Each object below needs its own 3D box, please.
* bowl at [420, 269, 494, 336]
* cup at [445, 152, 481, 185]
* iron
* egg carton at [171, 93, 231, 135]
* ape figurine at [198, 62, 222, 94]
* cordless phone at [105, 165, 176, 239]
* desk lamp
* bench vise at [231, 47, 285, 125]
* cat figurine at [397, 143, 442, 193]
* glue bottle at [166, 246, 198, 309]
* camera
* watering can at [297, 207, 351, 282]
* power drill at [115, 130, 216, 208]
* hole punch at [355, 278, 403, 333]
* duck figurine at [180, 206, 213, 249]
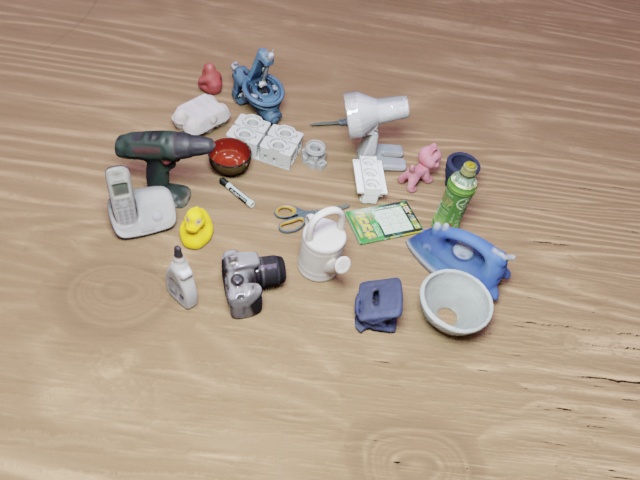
[{"bbox_3d":[0.296,0.151,1.279,0.167,0.075,0.167,5,50,-6],"label":"bowl"},{"bbox_3d":[0.375,-0.166,1.542,0.091,0.095,0.118,9,50,-2],"label":"cup"},{"bbox_3d":[0.329,0.026,1.345,0.257,0.141,0.119,30,52,15],"label":"iron"},{"bbox_3d":[-0.327,-0.341,1.583,0.107,0.069,0.150,37,54,20],"label":"egg carton"},{"bbox_3d":[-0.322,-0.482,1.685,0.078,0.092,0.076,-18,56,-23],"label":"ape figurine"},{"bbox_3d":[-0.406,-0.097,1.292,0.148,0.185,0.094,-17,55,-22],"label":"cordless phone"},{"bbox_3d":[0.149,-0.298,1.535,0.203,0.213,0.118,1,51,-9],"label":"desk lamp"},{"bbox_3d":[-0.187,-0.451,1.600,0.207,0.220,0.122,29,52,14],"label":"bench vise"},{"bbox_3d":[0.278,-0.206,1.543,0.128,0.118,0.067,-32,62,-30],"label":"cat figurine"},{"bbox_3d":[-0.287,0.069,1.183,0.078,0.173,0.037,40,56,22],"label":"glue bottle"},{"bbox_3d":[-0.141,0.080,1.246,0.137,0.101,0.143,-7,52,-15],"label":"camera"},{"bbox_3d":[0.014,0.004,1.275,0.172,0.194,0.101,38,55,21],"label":"watering can"},{"bbox_3d":[-0.358,-0.174,1.349,0.229,0.208,0.075,8,50,-3],"label":"power drill"},{"bbox_3d":[0.127,0.139,1.249,0.101,0.091,0.108,7,50,-4],"label":"hole punch"},{"bbox_3d":[-0.288,-0.042,1.332,0.077,0.086,0.104,11,50,-1],"label":"duck figurine"}]
